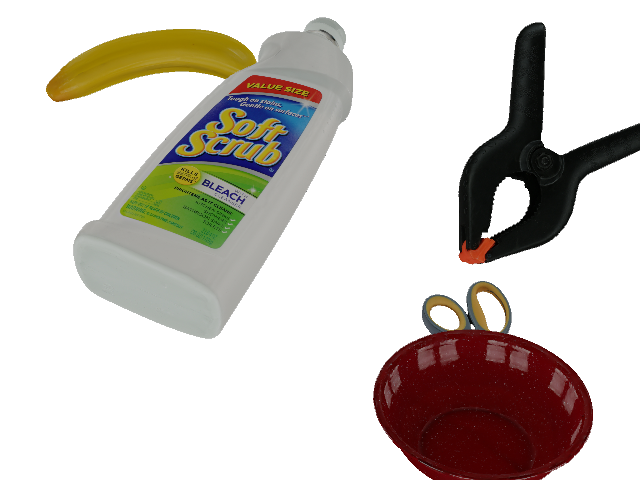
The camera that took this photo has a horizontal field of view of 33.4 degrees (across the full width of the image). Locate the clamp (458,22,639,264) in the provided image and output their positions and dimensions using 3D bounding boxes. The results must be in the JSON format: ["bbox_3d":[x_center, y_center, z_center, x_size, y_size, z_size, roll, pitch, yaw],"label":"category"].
[{"bbox_3d":[0.158,-0.051,0.726,0.120,0.171,0.039,27,-6,2],"label":"clamp"}]

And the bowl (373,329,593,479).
[{"bbox_3d":[0.120,0.138,0.805,0.162,0.055,0.162,0,35,0],"label":"bowl"}]

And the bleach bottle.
[{"bbox_3d":[-0.052,-0.060,0.691,0.102,0.250,0.068,22,-35,9],"label":"bleach bottle"}]

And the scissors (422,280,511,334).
[{"bbox_3d":[0.144,0.113,0.990,0.096,0.016,0.201,3,44,0],"label":"scissors"}]

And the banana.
[{"bbox_3d":[-0.141,-0.156,0.943,0.197,0.069,0.037,-1,-33,-4],"label":"banana"}]
